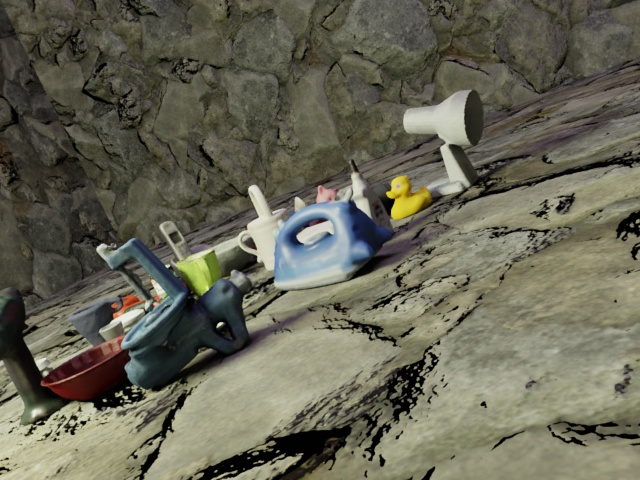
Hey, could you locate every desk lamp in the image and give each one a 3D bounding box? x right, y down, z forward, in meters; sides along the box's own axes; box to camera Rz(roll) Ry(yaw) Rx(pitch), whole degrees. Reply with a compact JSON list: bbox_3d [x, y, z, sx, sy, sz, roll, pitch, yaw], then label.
[{"bbox_3d":[0.288,-0.218,1.308,0.202,0.214,0.118,-14,13,41],"label":"desk lamp"}]

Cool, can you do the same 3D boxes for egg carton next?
[{"bbox_3d":[0.011,0.004,1.180,0.150,0.069,0.107,-18,11,26],"label":"egg carton"}]

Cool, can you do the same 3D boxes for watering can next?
[{"bbox_3d":[-0.108,-0.039,1.315,0.173,0.194,0.100,-29,12,-31],"label":"watering can"}]

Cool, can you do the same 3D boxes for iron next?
[{"bbox_3d":[-0.010,0.002,1.026,0.257,0.141,0.119,-16,12,34],"label":"iron"}]

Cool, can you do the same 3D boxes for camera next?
[{"bbox_3d":[0.114,-0.093,1.369,0.137,0.101,0.143,-25,10,-8],"label":"camera"}]

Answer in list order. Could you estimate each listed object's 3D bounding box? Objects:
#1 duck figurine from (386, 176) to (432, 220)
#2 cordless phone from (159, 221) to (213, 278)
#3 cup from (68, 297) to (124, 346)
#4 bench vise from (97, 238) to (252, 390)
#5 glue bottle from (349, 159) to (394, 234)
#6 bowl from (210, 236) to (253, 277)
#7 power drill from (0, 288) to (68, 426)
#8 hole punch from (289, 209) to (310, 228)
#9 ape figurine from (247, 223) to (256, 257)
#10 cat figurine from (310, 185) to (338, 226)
[{"bbox_3d":[0.196,-0.103,1.285,0.105,0.086,0.077,-27,11,-19],"label":"duck figurine"},{"bbox_3d":[-0.366,0.019,1.616,0.094,0.185,0.148,-16,12,33],"label":"cordless phone"},{"bbox_3d":[-0.474,0.183,1.255,0.118,0.095,0.091,-24,10,-4],"label":"cup"},{"bbox_3d":[-0.215,0.082,0.839,0.208,0.220,0.121,-29,12,-31],"label":"bench vise"},{"bbox_3d":[0.091,-0.078,1.127,0.037,0.173,0.078,-17,12,30],"label":"glue bottle"},{"bbox_3d":[-0.241,0.050,1.493,0.167,0.075,0.167,-22,10,4],"label":"bowl"},{"bbox_3d":[-0.498,0.188,0.948,0.076,0.208,0.229,-26,10,-14],"label":"power drill"},{"bbox_3d":[-0.064,-0.024,1.437,0.108,0.091,0.101,-12,15,47],"label":"hole punch"},{"bbox_3d":[-0.171,-0.006,1.583,0.076,0.092,0.077,-24,10,-4],"label":"ape figurine"},{"bbox_3d":[0.007,-0.085,1.521,0.128,0.118,0.067,-25,10,-13],"label":"cat figurine"}]
